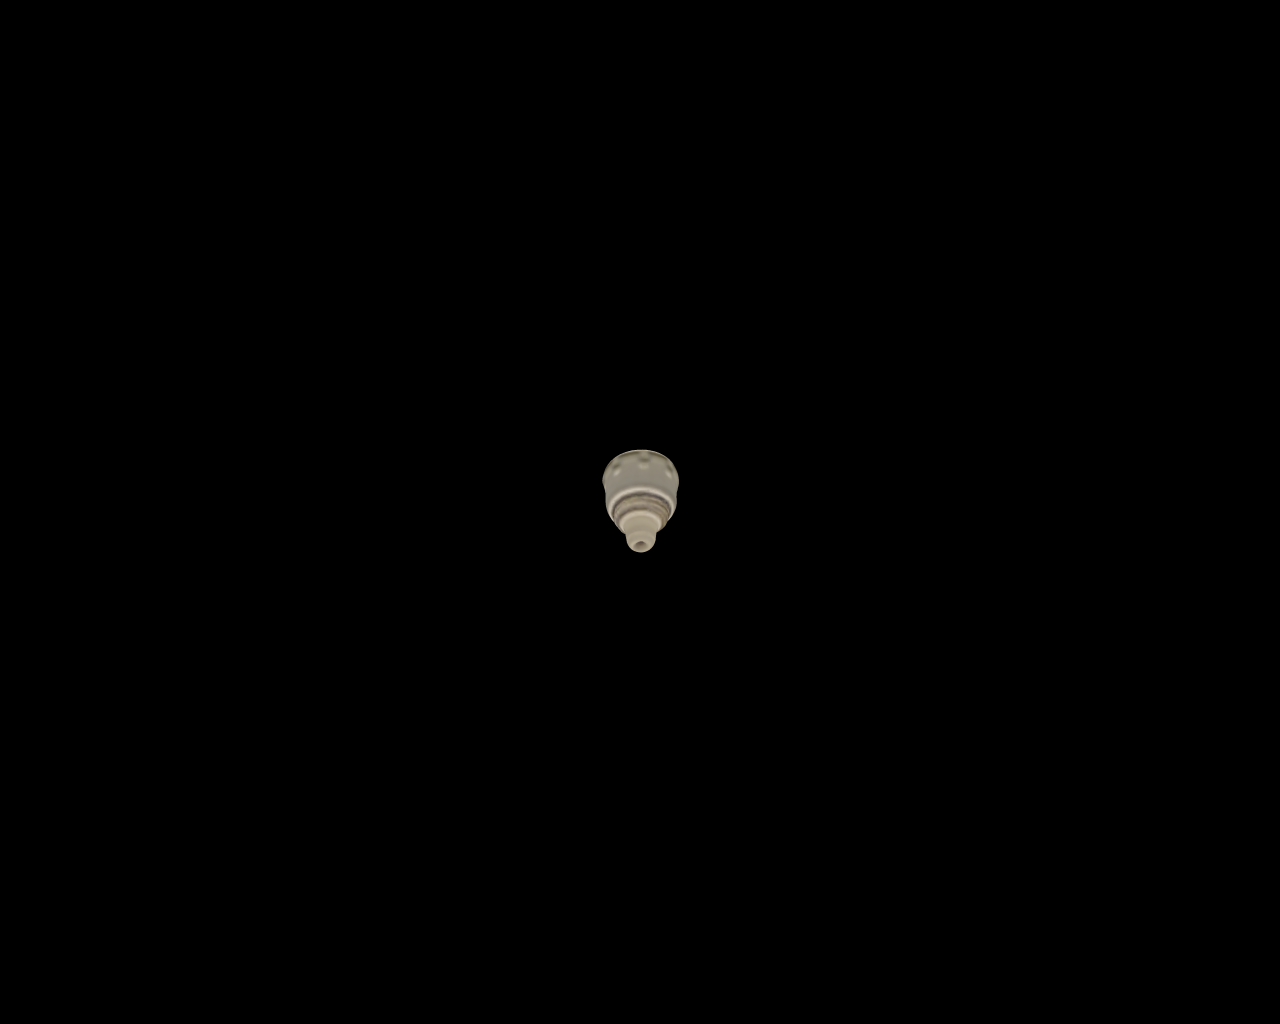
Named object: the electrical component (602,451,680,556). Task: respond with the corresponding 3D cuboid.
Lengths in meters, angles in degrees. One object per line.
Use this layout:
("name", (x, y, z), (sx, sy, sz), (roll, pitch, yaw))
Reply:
("electrical component", (0.001, -0.003, 0.650), (0.048, 0.062, 0.048), (0, -40, 0))
